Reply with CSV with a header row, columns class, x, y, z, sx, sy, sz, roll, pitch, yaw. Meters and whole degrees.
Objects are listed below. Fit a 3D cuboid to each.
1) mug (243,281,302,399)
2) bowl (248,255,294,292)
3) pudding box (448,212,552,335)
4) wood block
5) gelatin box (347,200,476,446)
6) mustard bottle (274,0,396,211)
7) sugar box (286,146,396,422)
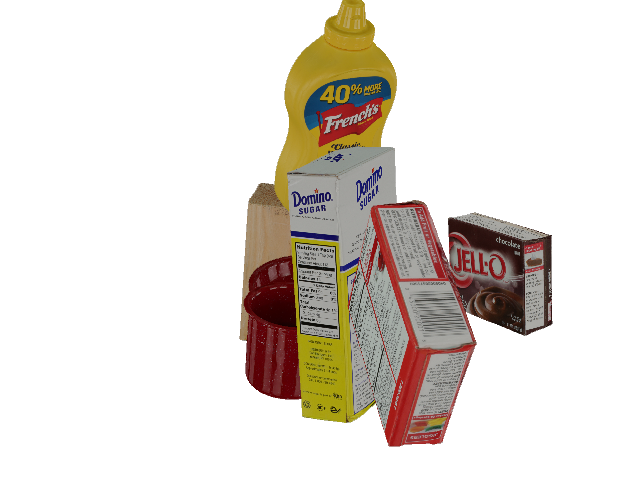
class,x,y,z,sx,sy,sz,roll,pitch,yaw
mug,-0.020,0.100,0.997,0.117,0.081,0.093,26,32,37
bowl,-0.002,0.075,1.204,0.162,0.055,0.162,4,26,-2
pudding box,0.165,0.028,0.990,0.039,0.090,0.114,-14,18,-30
wood block,-0.057,0.034,1.494,0.090,0.206,0.090,8,22,6
gelatin box,0.040,0.038,0.492,0.030,0.089,0.073,-3,-44,-12
mustard bottle,0.016,-0.114,0.905,0.096,0.192,0.058,-9,40,-20
sugar box,0.019,0.029,0.744,0.048,0.176,0.093,3,16,28
